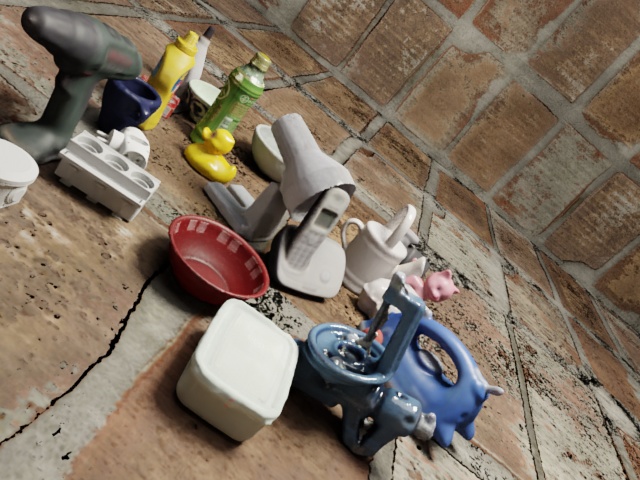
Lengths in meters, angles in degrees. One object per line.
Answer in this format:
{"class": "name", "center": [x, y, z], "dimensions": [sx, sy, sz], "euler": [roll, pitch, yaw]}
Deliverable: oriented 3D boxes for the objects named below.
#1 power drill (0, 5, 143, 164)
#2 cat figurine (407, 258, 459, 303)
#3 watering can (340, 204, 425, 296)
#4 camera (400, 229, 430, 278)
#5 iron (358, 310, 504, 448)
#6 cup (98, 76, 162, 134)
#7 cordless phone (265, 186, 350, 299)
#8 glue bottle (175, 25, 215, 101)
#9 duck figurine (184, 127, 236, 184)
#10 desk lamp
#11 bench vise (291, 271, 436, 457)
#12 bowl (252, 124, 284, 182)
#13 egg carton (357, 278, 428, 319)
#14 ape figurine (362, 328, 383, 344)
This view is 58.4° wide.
{"class": "power drill", "center": [-0.335, -0.204, 0.754], "dimensions": [0.075, 0.208, 0.230], "euler": [41, 22, 1]}
{"class": "cat figurine", "center": [0.231, 0.094, 1.229], "dimensions": [0.128, 0.117, 0.067], "euler": [42, 22, 5]}
{"class": "watering can", "center": [0.125, 0.013, 1.109], "dimensions": [0.173, 0.194, 0.100], "euler": [29, 25, -27]}
{"class": "camera", "center": [0.184, 0.033, 1.292], "dimensions": [0.137, 0.100, 0.143], "euler": [41, 22, 1]}
{"class": "iron", "center": [0.170, 0.191, 0.918], "dimensions": [0.119, 0.141, 0.257], "euler": [11, 36, -50]}
{"class": "cup", "center": [-0.318, -0.209, 0.943], "dimensions": [0.092, 0.095, 0.117], "euler": [15, 33, -47]}
{"class": "cordless phone", "center": [0.009, 0.003, 0.951], "dimensions": [0.148, 0.185, 0.094], "euler": [20, 30, -41]}
{"class": "glue bottle", "center": [-0.279, -0.392, 1.243], "dimensions": [0.078, 0.173, 0.037], "euler": [44, 22, 8]}
{"class": "duck figurine", "center": [-0.192, -0.165, 1.074], "dimensions": [0.104, 0.086, 0.078], "euler": [42, 22, 2]}
{"class": "desk lamp", "center": [-0.066, -0.094, 0.976], "dimensions": [0.203, 0.213, 0.118], "euler": [50, 24, 22]}
{"class": "bench vise", "center": [0.080, 0.154, 0.738], "dimensions": [0.208, 0.219, 0.121], "euler": [36, 22, -12]}
{"class": "bowl", "center": [-0.092, -0.177, 1.274], "dimensions": [0.168, 0.074, 0.167], "euler": [34, 23, -16]}
{"class": "egg carton", "center": [0.142, 0.130, 1.084], "dimensions": [0.151, 0.069, 0.107], "euler": [13, 35, -49]}
{"class": "ape figurine", "center": [0.056, 0.164, 0.850], "dimensions": [0.078, 0.092, 0.076], "euler": [37, 22, -9]}
